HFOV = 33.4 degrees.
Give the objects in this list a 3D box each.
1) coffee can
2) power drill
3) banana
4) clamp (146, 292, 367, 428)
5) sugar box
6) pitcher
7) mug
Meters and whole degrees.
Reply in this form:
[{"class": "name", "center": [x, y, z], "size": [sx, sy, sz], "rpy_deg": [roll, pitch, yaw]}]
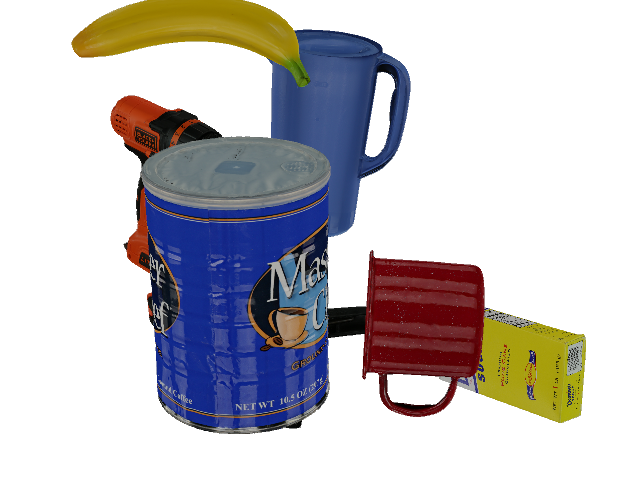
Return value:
[{"class": "coffee can", "center": [-0.046, 0.023, 0.606], "size": [0.103, 0.140, 0.103], "rpy_deg": [0, 23, 0]}, {"class": "power drill", "center": [-0.144, -0.043, 1.110], "size": [0.185, 0.188, 0.057], "rpy_deg": [28, 37, 34]}, {"class": "banana", "center": [-0.103, -0.172, 0.882], "size": [0.198, 0.069, 0.037], "rpy_deg": [7, -34, 1]}, {"class": "clamp", "center": [-0.059, 0.081, 0.953], "size": [0.210, 0.036, 0.164], "rpy_deg": [20, 36, 29]}, {"class": "sugar box", "center": [0.209, 0.132, 1.191], "size": [0.048, 0.093, 0.177], "rpy_deg": [-9, 16, -43]}, {"class": "pitcher", "center": [0.009, -0.129, 1.312], "size": [0.144, 0.243, 0.149], "rpy_deg": [-9, 27, -29]}, {"class": "mug", "center": [0.072, 0.068, 0.765], "size": [0.081, 0.117, 0.093], "rpy_deg": [4, -10, 3]}]
